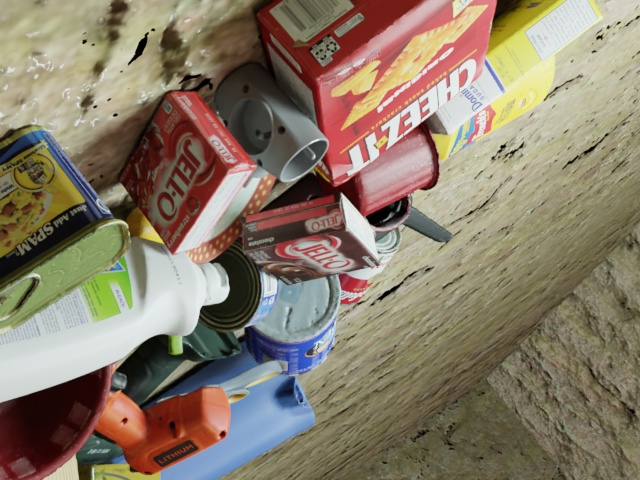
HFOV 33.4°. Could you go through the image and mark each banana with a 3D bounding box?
[{"bbox_3d":[-0.122,0.018,0.849,0.037,0.069,0.198,-10,147,-1],"label":"banana"}]

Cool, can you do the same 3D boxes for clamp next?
[{"bbox_3d":[0.080,-0.040,1.113,0.209,0.036,0.164,-25,133,-31],"label":"clamp"}]

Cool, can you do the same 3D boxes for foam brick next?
[{"bbox_3d":[-0.019,-0.015,1.004,0.078,0.053,0.051,-39,164,-6],"label":"foam brick"}]

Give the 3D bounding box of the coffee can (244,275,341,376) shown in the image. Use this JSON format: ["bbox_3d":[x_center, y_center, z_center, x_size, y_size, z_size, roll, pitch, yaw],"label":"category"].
[{"bbox_3d":[-0.032,0.078,1.130,0.102,0.103,0.140,-35,163,-14],"label":"coffee can"}]

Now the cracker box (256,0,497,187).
[{"bbox_3d":[0.049,-0.141,0.786,0.164,0.072,0.213,-37,164,-7],"label":"cracker box"}]

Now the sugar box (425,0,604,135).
[{"bbox_3d":[0.154,-0.161,0.947,0.176,0.048,0.093,-35,-165,-9],"label":"sugar box"}]

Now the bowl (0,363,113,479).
[{"bbox_3d":[-0.231,0.097,0.756,0.161,0.055,0.162,-13,112,-35],"label":"bowl"}]

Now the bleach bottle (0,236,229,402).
[{"bbox_3d":[-0.168,0.051,0.694,0.250,0.102,0.068,-8,151,-38],"label":"bleach bottle"}]

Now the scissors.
[{"bbox_3d":[-0.093,0.143,1.057,0.096,0.016,0.201,-29,167,3],"label":"scissors"}]

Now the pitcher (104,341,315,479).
[{"bbox_3d":[-0.141,0.221,1.258,0.242,0.145,0.149,-29,149,-20],"label":"pitcher"}]

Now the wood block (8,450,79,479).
[{"bbox_3d":[-0.300,0.223,0.840,0.206,0.090,0.090,-29,136,9],"label":"wood block"}]

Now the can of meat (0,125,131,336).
[{"bbox_3d":[-0.178,-0.007,0.627,0.102,0.084,0.057,-34,163,-17],"label":"can of meat"}]

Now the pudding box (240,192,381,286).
[{"bbox_3d":[-0.006,0.001,0.902,0.090,0.039,0.113,-12,163,15],"label":"pudding box"}]

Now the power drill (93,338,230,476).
[{"bbox_3d":[-0.159,0.120,0.880,0.185,0.057,0.187,-27,135,23],"label":"power drill"}]

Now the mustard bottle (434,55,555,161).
[{"bbox_3d":[0.143,-0.128,1.046,0.191,0.058,0.096,-31,159,-25],"label":"mustard bottle"}]

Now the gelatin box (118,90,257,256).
[{"bbox_3d":[-0.093,-0.046,0.726,0.030,0.073,0.089,-17,153,-48],"label":"gelatin box"}]

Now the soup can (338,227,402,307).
[{"bbox_3d":[0.040,0.018,1.191,0.068,0.068,0.102,-24,157,-42],"label":"soup can"}]

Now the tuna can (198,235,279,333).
[{"bbox_3d":[-0.080,0.038,0.954,0.086,0.086,0.033,-47,164,24],"label":"tuna can"}]

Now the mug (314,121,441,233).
[{"bbox_3d":[0.049,-0.060,0.945,0.081,0.093,0.117,-27,123,-21],"label":"mug"}]
